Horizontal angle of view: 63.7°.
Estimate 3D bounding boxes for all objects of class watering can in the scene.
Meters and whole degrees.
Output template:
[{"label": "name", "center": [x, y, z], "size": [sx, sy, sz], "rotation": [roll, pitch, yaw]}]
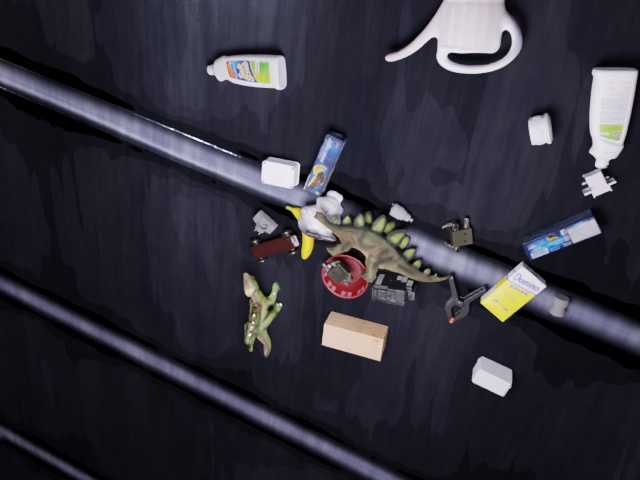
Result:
[{"label": "watering can", "center": [0.344, -0.549, 1.331], "size": [0.348, 0.105, 0.220], "rotation": [9, 112, 17]}]

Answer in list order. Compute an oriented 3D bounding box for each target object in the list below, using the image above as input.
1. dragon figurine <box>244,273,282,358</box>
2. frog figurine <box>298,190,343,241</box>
[{"label": "dragon figurine", "center": [-0.222, 0.292, 1.793], "size": [0.122, 0.246, 0.404], "rotation": [2, 110, 14]}, {"label": "frog figurine", "center": [0.005, -0.083, 1.647], "size": [0.137, 0.122, 0.161], "rotation": [14, 81, -14]}]
